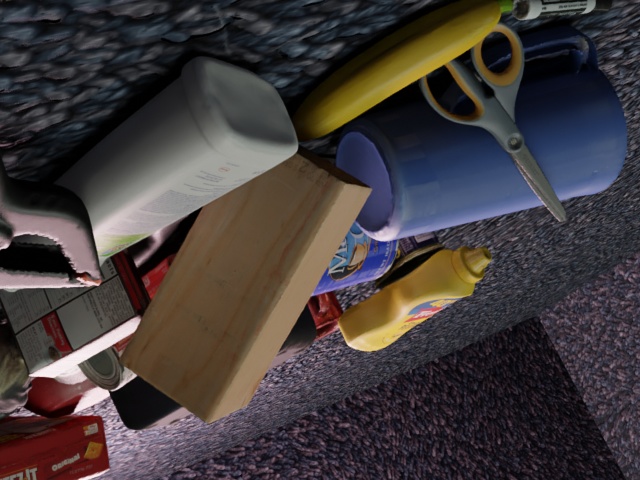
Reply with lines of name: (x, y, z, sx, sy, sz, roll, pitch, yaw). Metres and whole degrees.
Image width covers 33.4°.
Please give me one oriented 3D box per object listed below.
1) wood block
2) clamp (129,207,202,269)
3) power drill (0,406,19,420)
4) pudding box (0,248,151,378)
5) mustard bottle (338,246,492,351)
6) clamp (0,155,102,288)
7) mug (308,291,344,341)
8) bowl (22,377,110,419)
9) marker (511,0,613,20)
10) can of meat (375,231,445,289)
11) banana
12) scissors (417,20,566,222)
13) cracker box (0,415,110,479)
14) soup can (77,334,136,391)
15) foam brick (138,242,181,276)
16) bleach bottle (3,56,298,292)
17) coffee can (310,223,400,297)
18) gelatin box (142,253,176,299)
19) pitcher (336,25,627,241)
wood block: (-0.056, 0.025, 0.824, 0.206, 0.090, 0.090, -60, 167, 9)
clamp: (-0.124, -0.012, 0.882, 0.120, 0.039, 0.172, -29, 168, -19)
power drill: (-0.400, 0.181, 1.053, 0.184, 0.057, 0.187, -25, 167, -5)
pudding box: (-0.197, 0.047, 0.854, 0.114, 0.090, 0.039, -29, 165, 14)
mustard bottle: (0.114, 0.059, 1.191, 0.192, 0.058, 0.096, -36, 159, 35)
clamp: (-0.197, -0.018, 0.631, 0.165, 0.036, 0.209, -34, 148, 24)
mug: (-0.017, 0.079, 1.340, 0.093, 0.081, 0.117, -22, 166, -20)
bowl: (-0.277, 0.158, 1.208, 0.162, 0.055, 0.162, -25, 167, -7)
marker: (0.196, -0.189, 0.853, 0.120, 0.020, 0.020, -15, 163, -41)
can of meat: (0.083, -0.005, 1.203, 0.057, 0.084, 0.102, -18, 165, -30)
banana: (0.056, -0.126, 0.786, 0.198, 0.037, 0.069, -29, 166, 10)
scissors: (0.163, -0.101, 0.867, 0.201, 0.016, 0.096, 33, 100, -27)
cracker box: (-0.369, 0.253, 1.217, 0.214, 0.072, 0.163, -9, -178, 43)
soup can: (-0.177, 0.090, 1.016, 0.102, 0.068, 0.069, -36, 177, -44)
foam brick: (-0.160, 0.038, 0.976, 0.078, 0.051, 0.053, -17, 165, -36)
bleach bottle: (-0.140, -0.030, 0.733, 0.251, 0.068, 0.102, -30, 163, 26)
coffee can: (-0.007, 0.001, 1.014, 0.140, 0.103, 0.103, -12, 161, -48)
gelatin box: (-0.107, 0.025, 0.931, 0.089, 0.030, 0.073, -19, 172, -36)
pitcher: (0.141, -0.087, 0.940, 0.242, 0.149, 0.145, -16, 179, -26)
